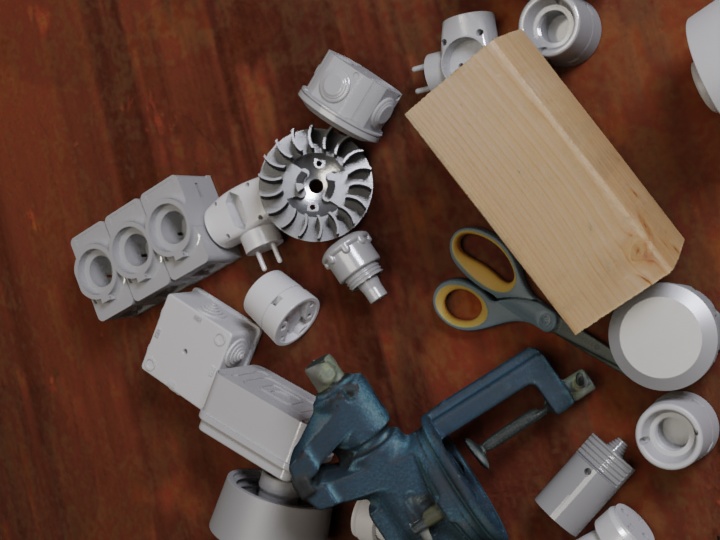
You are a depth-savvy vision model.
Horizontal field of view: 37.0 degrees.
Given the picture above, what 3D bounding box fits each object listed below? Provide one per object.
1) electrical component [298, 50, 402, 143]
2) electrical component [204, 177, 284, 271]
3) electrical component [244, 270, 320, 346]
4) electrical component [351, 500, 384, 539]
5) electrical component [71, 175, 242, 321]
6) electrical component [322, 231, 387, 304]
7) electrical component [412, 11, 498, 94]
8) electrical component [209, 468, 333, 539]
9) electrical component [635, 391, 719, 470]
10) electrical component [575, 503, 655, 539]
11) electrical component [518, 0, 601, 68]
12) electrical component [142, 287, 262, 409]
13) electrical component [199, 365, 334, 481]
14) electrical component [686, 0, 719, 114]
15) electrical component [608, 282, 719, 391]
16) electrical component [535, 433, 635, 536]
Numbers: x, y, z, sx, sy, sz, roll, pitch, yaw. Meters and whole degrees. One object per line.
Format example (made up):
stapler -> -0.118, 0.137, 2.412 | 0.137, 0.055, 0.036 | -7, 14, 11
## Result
electrical component -> -0.008, -0.148, 0.920 | 0.080, 0.080, 0.051 | 38, 105, 22
electrical component -> -0.095, -0.039, 0.995 | 0.077, 0.043, 0.079 | -27, 80, 28
electrical component -> -0.073, 0.033, 0.981 | 0.047, 0.055, 0.055 | 40, 111, 25
electrical component -> 0.026, 0.221, 0.942 | 0.055, 0.045, 0.045 | 9, 97, 29
electrical component -> -0.203, -0.020, 1.046 | 0.150, 0.062, 0.089 | -27, 80, 28
electrical component -> 0.000, 0.000, 0.945 | 0.048, 0.048, 0.062 | -37, 82, 26
electrical component -> 0.079, -0.165, 0.890 | 0.079, 0.044, 0.077 | -10, 88, 30
electrical component -> -0.075, 0.212, 0.965 | 0.108, 0.108, 0.060 | 17, 95, 27
electrical component -> 0.239, 0.122, 0.815 | 0.055, 0.047, 0.055 | 2, 94, 29
electrical component -> 0.197, 0.217, 0.846 | 0.045, 0.045, 0.055 | 48, 113, 18
electrical component -> 0.156, -0.189, 0.844 | 0.055, 0.047, 0.055 | 2, 94, 29
electrical component -> -0.154, 0.076, 1.031 | 0.100, 0.048, 0.099 | 30, 107, 24
electrical component -> -0.081, 0.138, 0.978 | 0.113, 0.078, 0.057 | 26, 102, 25
electrical component -> 0.269, -0.141, 0.752 | 0.060, 0.108, 0.108 | -26, 80, 34
electrical component -> 0.233, 0.048, 0.812 | 0.080, 0.051, 0.080 | 2, 94, 29
electrical component -> 0.181, 0.165, 0.850 | 0.043, 0.043, 0.081 | 42, 93, 21
